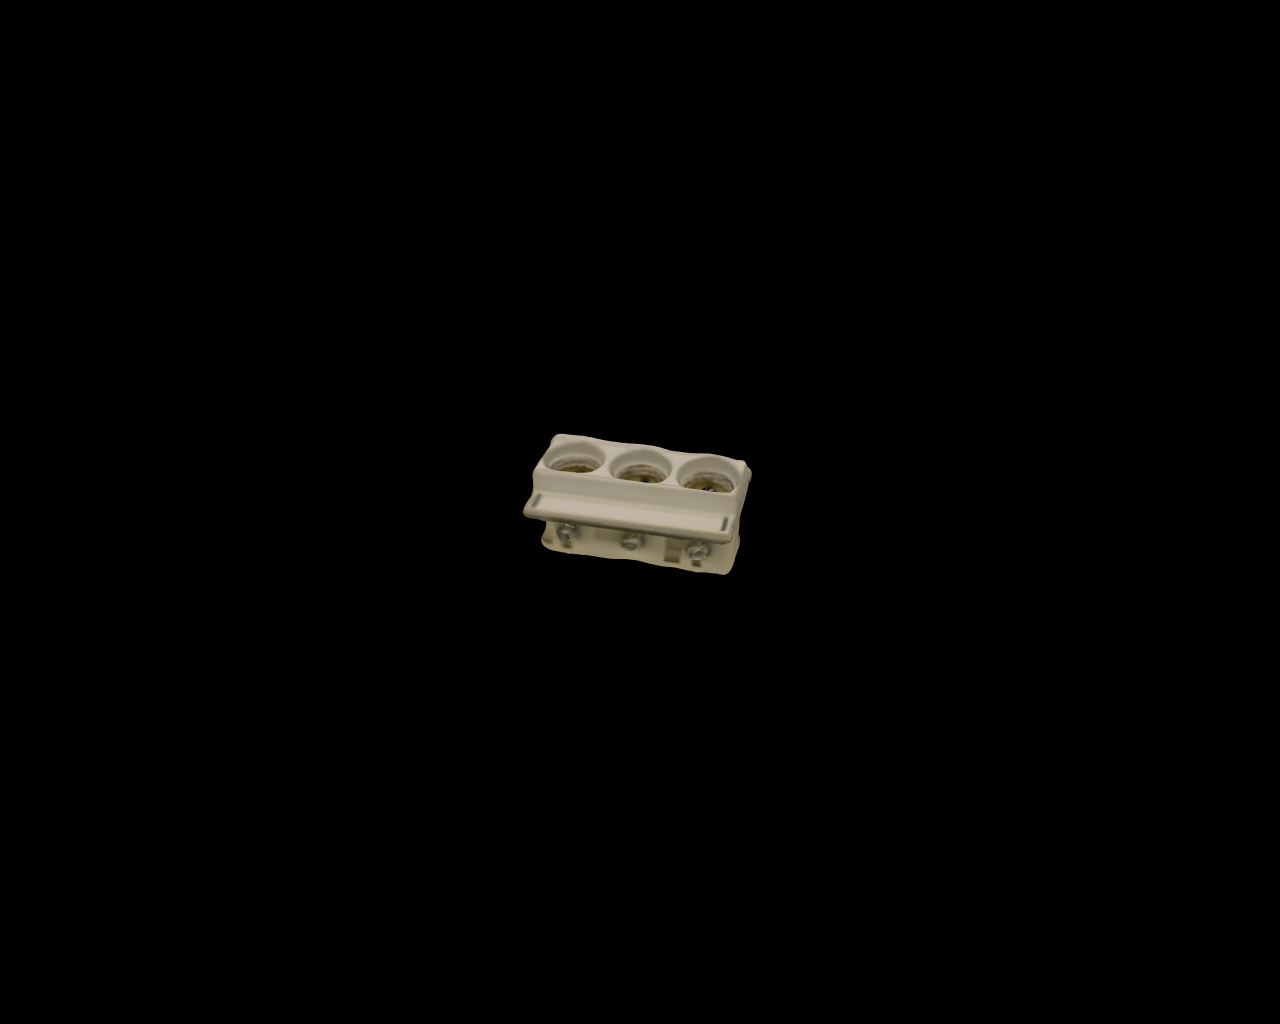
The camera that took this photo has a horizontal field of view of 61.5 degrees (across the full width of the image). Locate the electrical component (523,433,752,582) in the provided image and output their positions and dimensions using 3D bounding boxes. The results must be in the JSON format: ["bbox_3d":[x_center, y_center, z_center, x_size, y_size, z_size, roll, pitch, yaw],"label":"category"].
[{"bbox_3d":[0.001,-0.003,0.650,0.121,0.063,0.079,8,36,11],"label":"electrical component"}]
